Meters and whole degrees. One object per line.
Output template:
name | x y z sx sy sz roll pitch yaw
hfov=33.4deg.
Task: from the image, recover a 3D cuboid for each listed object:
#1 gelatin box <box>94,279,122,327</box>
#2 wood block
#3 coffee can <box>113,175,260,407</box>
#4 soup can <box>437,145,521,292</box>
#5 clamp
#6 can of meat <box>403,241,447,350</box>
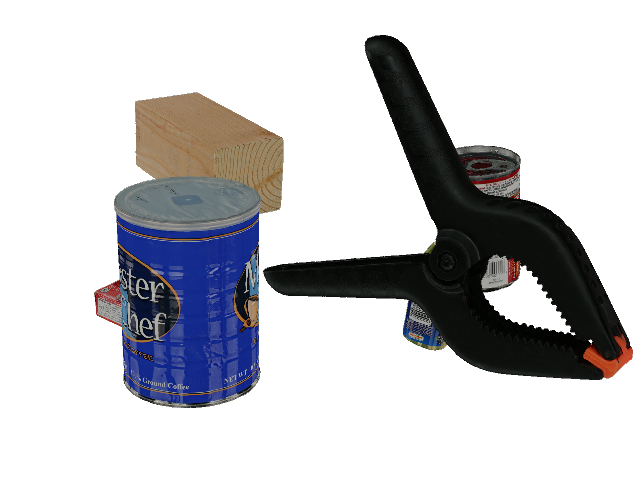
gelatin box | -0.159 0.060 1.020 0.089 0.030 0.073 20 28 29
wood block | -0.137 -0.104 1.274 0.090 0.090 0.206 -13 28 -32
coffee can | -0.095 0.035 0.773 0.103 0.140 0.103 1 21 -1
soup can | 0.128 -0.017 0.861 0.068 0.102 0.068 -5 24 2
clamp | 0.073 -0.003 0.566 0.210 0.165 0.036 29 25 25
can of meat | 0.132 0.061 1.187 0.057 0.084 0.102 18 31 18
